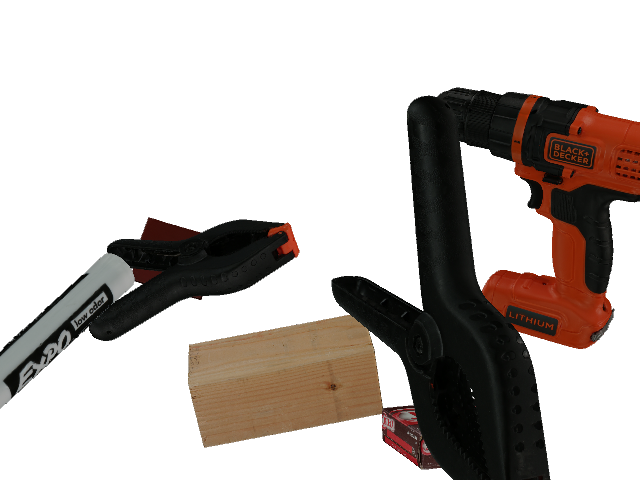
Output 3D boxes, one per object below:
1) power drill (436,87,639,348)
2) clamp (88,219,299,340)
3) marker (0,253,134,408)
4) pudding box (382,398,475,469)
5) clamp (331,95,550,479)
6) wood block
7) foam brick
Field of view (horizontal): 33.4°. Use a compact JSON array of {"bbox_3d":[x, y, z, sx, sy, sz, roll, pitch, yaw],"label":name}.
[{"bbox_3d":[0.165,-0.019,0.818,0.185,0.188,0.057,17,34,26],"label":"power drill"},{"bbox_3d":[-0.104,0.027,0.842,0.172,0.039,0.120,-12,39,16],"label":"clamp"},{"bbox_3d":[-0.122,0.048,0.443,0.020,0.020,0.121,0,35,40],"label":"marker"},{"bbox_3d":[0.125,0.178,0.998,0.113,0.039,0.090,-1,7,-19],"label":"pudding box"},{"bbox_3d":[0.066,0.041,0.543,0.036,0.165,0.210,-6,46,-22],"label":"clamp"},{"bbox_3d":[-0.040,0.158,1.214,0.206,0.091,0.090,-10,25,-1],"label":"wood block"},{"bbox_3d":[-0.151,0.019,1.107,0.078,0.051,0.053,17,28,-5],"label":"foam brick"}]
